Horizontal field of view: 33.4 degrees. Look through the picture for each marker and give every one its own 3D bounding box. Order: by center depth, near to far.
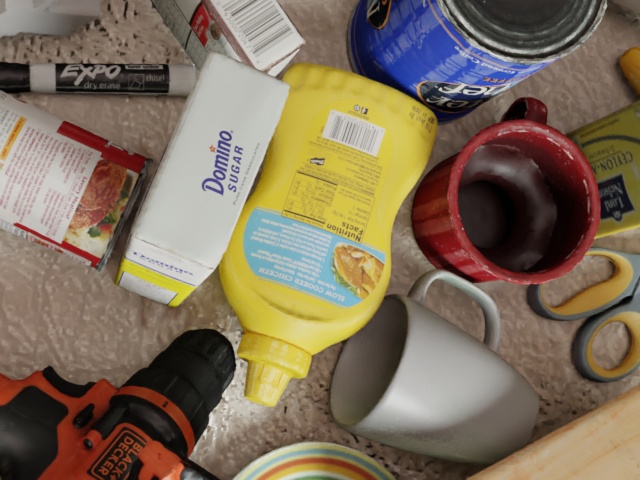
[{"bbox_3d":[-0.132,-0.092,0.609,0.121,0.020,0.020,-2,83,-15],"label":"marker"}]

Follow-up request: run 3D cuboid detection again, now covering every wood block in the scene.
[{"bbox_3d":[0.127,0.163,0.581,0.205,0.091,0.090,-22,64,-24],"label":"wood block"}]

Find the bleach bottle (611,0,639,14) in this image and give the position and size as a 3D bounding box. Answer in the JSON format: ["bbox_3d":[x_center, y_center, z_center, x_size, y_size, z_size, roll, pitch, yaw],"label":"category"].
[{"bbox_3d":[0.305,-0.161,0.711,0.250,0.068,0.102,20,60,-17],"label":"bleach bottle"}]

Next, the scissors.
[{"bbox_3d":[0.230,0.030,0.693,0.201,0.016,0.096,-13,88,-16],"label":"scissors"}]

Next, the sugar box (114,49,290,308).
[{"bbox_3d":[-0.064,-0.021,0.536,0.048,0.176,0.093,23,77,-11],"label":"sugar box"}]

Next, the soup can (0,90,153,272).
[{"bbox_3d":[-0.150,-0.034,0.572,0.102,0.069,0.068,25,77,-10],"label":"soup can"}]

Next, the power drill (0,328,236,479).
[{"bbox_3d":[-0.148,0.065,0.542,0.187,0.057,0.184,36,39,2],"label":"power drill"}]

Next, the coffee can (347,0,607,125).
[{"bbox_3d":[0.084,-0.131,0.608,0.102,0.140,0.103,2,83,-15],"label":"coffee can"}]

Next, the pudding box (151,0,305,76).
[{"bbox_3d":[-0.062,-0.135,0.597,0.039,0.090,0.113,-34,93,-15],"label":"pudding box"}]

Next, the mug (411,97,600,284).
[{"bbox_3d":[0.107,-0.029,0.632,0.093,0.082,0.117,16,80,-13],"label":"mug"}]

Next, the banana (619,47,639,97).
[{"bbox_3d":[0.289,-0.078,0.714,0.197,0.037,0.069,11,51,-16],"label":"banana"}]

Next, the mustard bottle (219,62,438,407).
[{"bbox_3d":[-0.004,0.001,0.605,0.096,0.058,0.191,20,74,-6],"label":"mustard bottle"}]

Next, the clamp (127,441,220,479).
[{"bbox_3d":[-0.048,0.188,0.519,0.164,0.036,0.210,-16,114,-32],"label":"clamp"}]
